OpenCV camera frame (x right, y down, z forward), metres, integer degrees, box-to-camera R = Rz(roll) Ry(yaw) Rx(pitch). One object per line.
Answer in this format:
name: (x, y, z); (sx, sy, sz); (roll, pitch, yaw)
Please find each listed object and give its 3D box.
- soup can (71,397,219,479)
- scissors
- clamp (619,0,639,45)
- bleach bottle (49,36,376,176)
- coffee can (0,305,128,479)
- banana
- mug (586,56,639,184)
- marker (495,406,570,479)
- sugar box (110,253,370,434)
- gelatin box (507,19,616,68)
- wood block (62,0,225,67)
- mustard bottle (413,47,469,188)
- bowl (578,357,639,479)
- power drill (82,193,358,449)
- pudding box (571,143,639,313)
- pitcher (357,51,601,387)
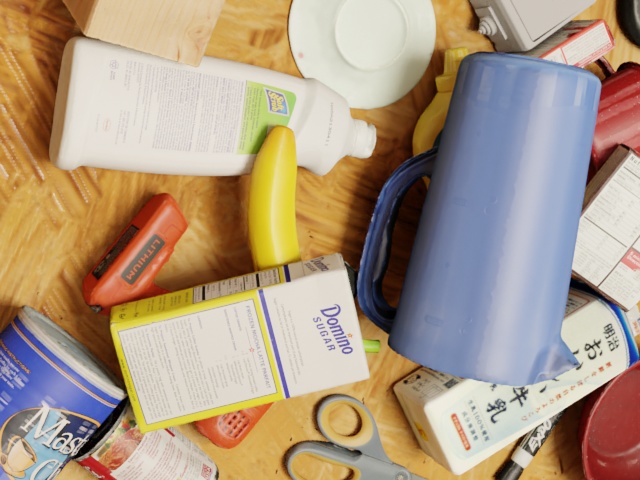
soup can: (-0.138, 0.175, 0.844); (0.102, 0.069, 0.068); (44, 83, -20)
scissors: (0.067, 0.190, 0.946); (0.201, 0.016, 0.096); (9, 95, -20)
clamp: (0.319, -0.181, 0.967); (0.171, 0.039, 0.120); (40, 78, -15)
bleach bottle: (-0.076, -0.088, 0.831); (0.250, 0.068, 0.102); (8, 96, -22)
coffee can: (-0.226, 0.134, 0.789); (0.102, 0.103, 0.140); (42, 83, -20)
banana: (-0.019, 0.013, 0.824); (0.069, 0.037, 0.198); (-27, 106, -20)
mug: (0.247, -0.107, 0.930); (0.081, 0.093, 0.117); (-27, 89, -9)
marker: (0.201, 0.181, 0.990); (0.020, 0.020, 0.121); (37, 85, -20)
sugar box: (-0.059, 0.076, 0.789); (0.176, 0.048, 0.093); (-14, 110, -4)
gelatin box: (0.194, -0.155, 0.908); (0.089, 0.073, 0.030); (-32, 108, -13)
wood block: (-0.099, -0.240, 0.743); (0.090, 0.090, 0.206); (11, 115, -32)
mustard bottle: (0.129, -0.067, 0.906); (0.096, 0.058, 0.191); (-12, 101, -10)
bowl: (0.299, 0.172, 0.999); (0.161, 0.055, 0.162); (-5, 105, -20)
power drill: (-0.079, 0.049, 0.852); (0.187, 0.057, 0.184); (42, 80, -19)
pudding box: (0.253, -0.009, 0.885); (0.090, 0.039, 0.113); (35, 101, -6)
pitcher: (0.129, -0.019, 0.827); (0.149, 0.145, 0.243); (9, 97, -16)
